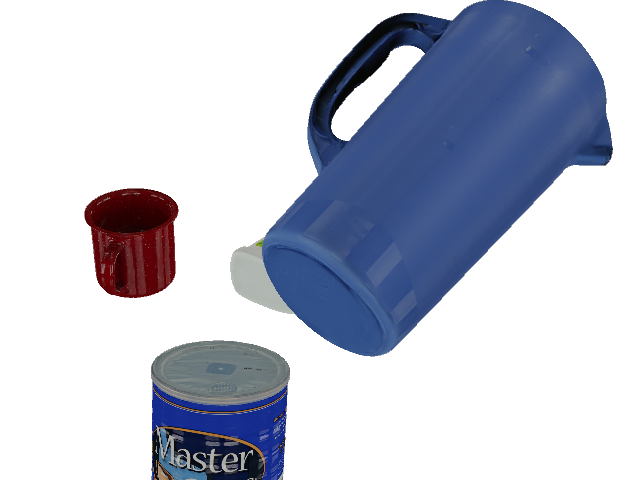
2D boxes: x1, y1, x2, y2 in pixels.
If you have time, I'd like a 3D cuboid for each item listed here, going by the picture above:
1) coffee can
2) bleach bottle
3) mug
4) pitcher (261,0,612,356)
[{"bbox_3d":[-0.077,0.159,0.808,0.103,0.140,0.103,3,17,-1],"label":"coffee can"},{"bbox_3d":[0.006,-0.003,1.299,0.103,0.068,0.250,20,37,28],"label":"bleach bottle"},{"bbox_3d":[-0.191,0.011,1.073,0.093,0.081,0.117,7,32,8],"label":"mug"},{"bbox_3d":[0.066,-0.047,0.717,0.242,0.145,0.149,-46,30,-25],"label":"pitcher"}]
